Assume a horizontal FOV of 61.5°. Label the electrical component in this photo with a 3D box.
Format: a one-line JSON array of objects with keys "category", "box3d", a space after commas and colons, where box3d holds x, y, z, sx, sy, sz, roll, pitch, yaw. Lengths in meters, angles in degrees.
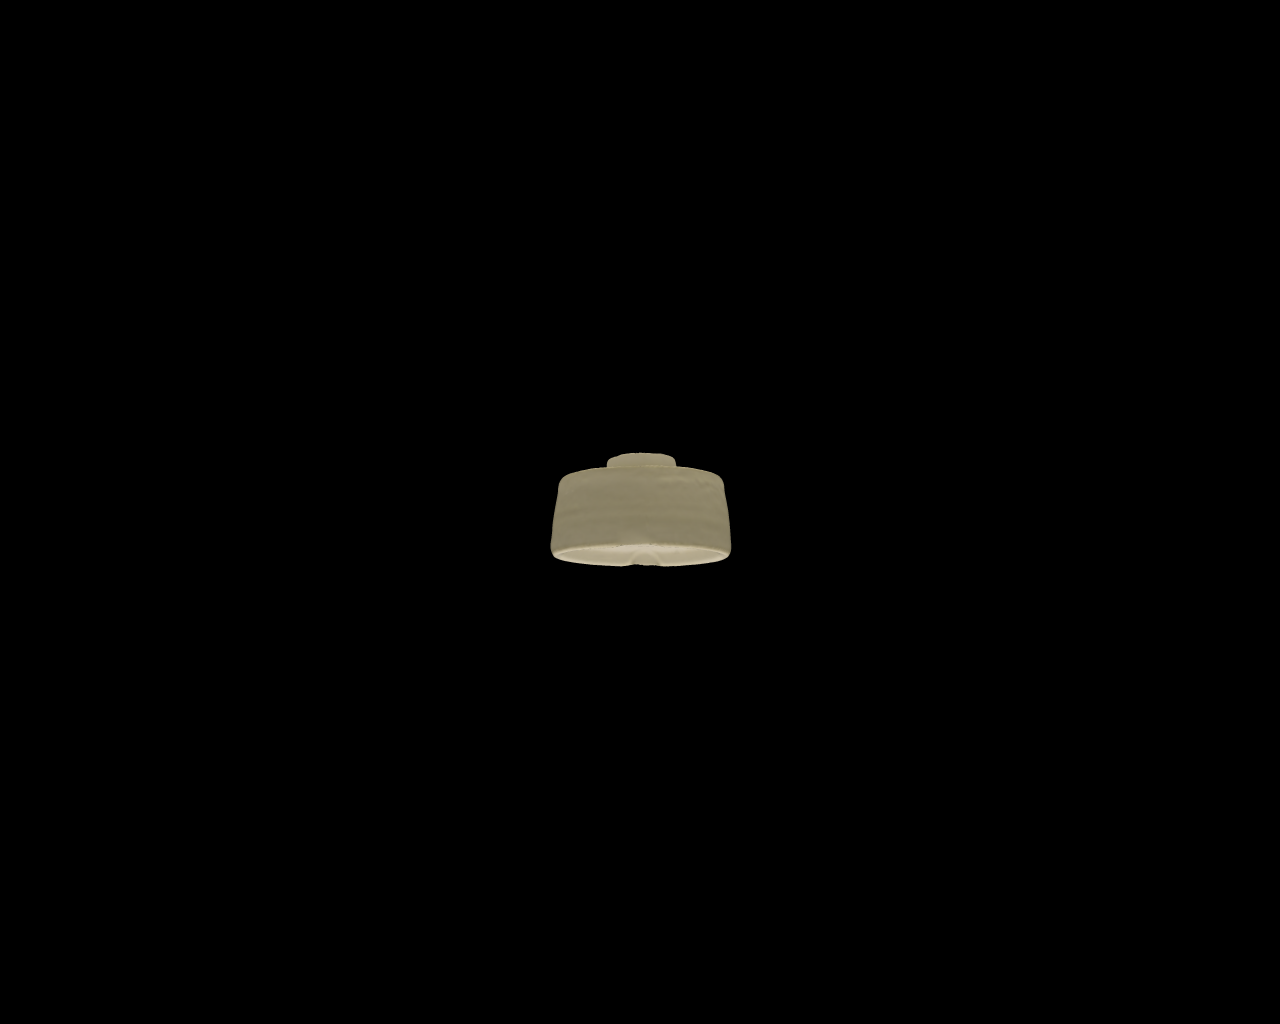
[{"category": "electrical component", "box3d": [0.001, -0.003, 0.650, 0.108, 0.060, 0.108, 0, -9, 0]}]
